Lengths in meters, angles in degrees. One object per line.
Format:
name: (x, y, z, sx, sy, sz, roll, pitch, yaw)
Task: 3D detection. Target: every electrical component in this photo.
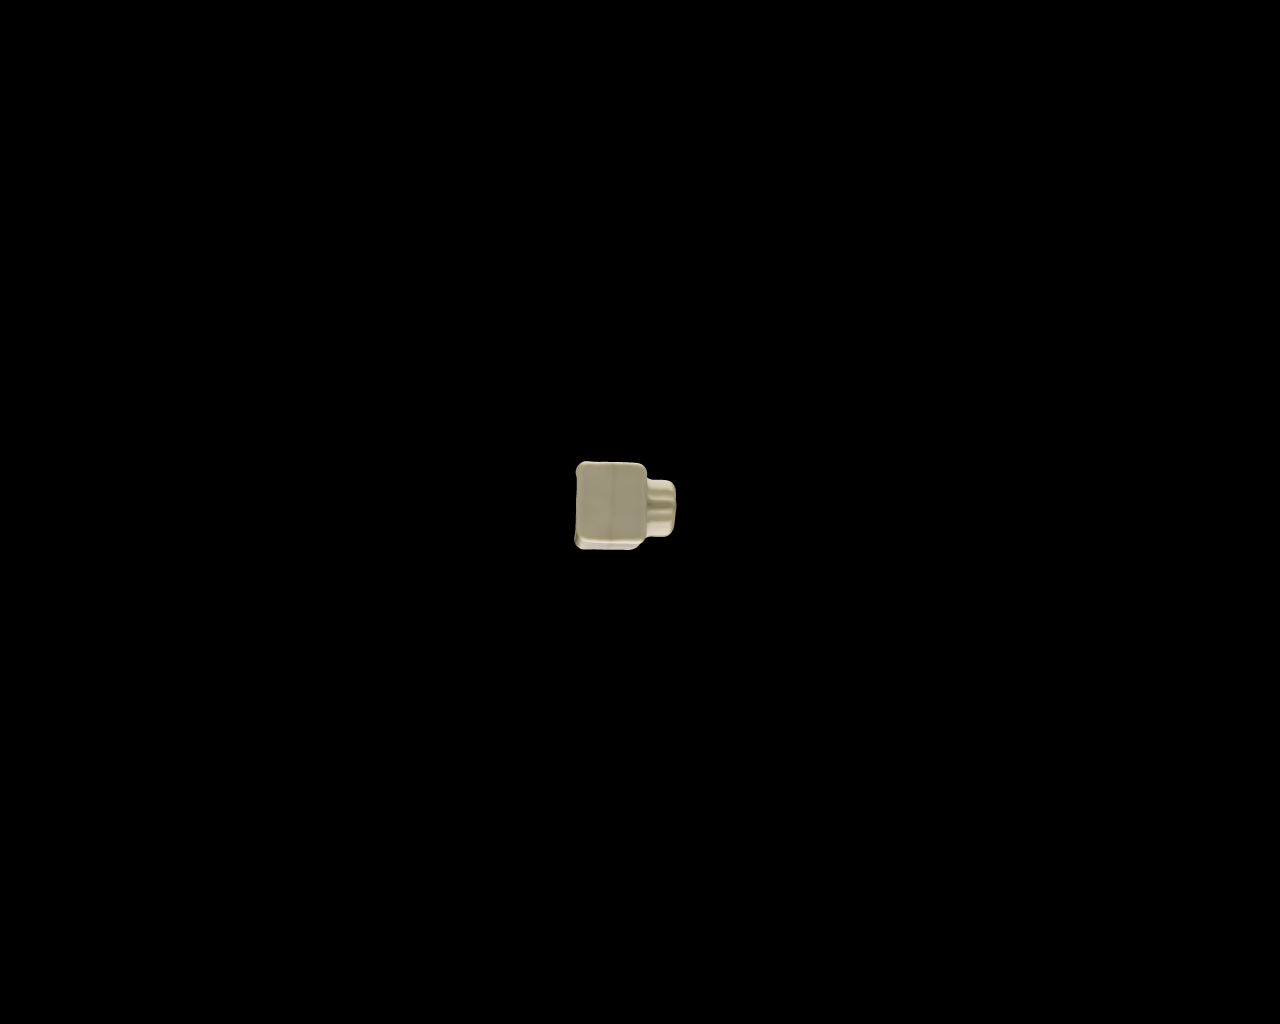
electrical component: (0.001, -0.003, 0.650, 0.077, 0.047, 0.065, 0, -7, -4)
